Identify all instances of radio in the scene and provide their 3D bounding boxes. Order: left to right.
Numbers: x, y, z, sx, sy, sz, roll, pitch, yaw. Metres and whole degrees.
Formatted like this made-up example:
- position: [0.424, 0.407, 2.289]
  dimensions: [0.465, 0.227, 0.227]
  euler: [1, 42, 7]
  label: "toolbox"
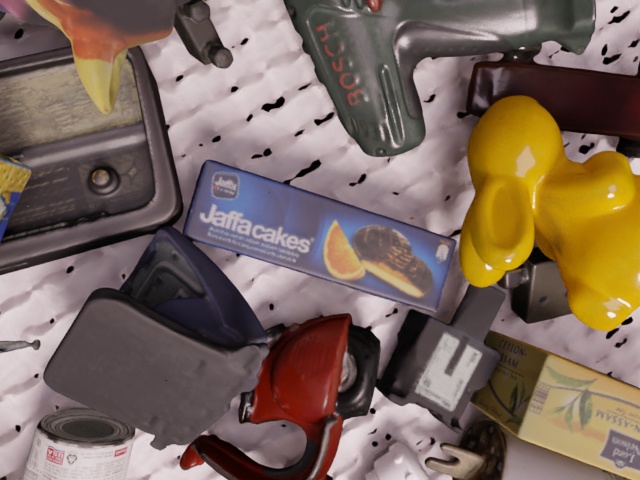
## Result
- position: [-0.218, -0.045, 0.374]
  dimensions: [0.230, 0.073, 0.131]
  euler: [-16, 91, -8]
  label: "radio"

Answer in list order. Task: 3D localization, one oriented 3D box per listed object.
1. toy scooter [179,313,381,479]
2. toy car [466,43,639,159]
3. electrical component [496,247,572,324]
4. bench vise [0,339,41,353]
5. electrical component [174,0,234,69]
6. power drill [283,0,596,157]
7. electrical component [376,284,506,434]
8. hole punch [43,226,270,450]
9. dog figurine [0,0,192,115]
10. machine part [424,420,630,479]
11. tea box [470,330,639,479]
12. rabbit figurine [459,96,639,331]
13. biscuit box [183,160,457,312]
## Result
- position: [-0.032, 0.138, 0.406]
  dimensions: [0.135, 0.075, 0.184]
  euler: [10, 77, 13]
  label: "toy scooter"
- position: [0.221, -0.120, 0.462]
  dimensions: [0.202, 0.053, 0.089]
  euler: [3, 108, -7]
  label: "toy car"
- position: [0.195, 0.026, 0.464]
  dimensions: [0.102, 0.045, 0.078]
  euler: [-16, 121, -7]
  label: "electrical component"
- position: [-0.250, 0.183, 0.295]
  dimensions: [0.129, 0.241, 0.223]
  euler: [7, 104, -14]
  label: "bench vise"
- position: [-0.096, -0.162, 0.402]
  dimensions: [0.021, 0.094, 0.063]
  euler: [-36, 133, -10]
  label: "electrical component"
- position: [0.076, -0.182, 0.377]
  dimensions: [0.207, 0.086, 0.231]
  euler: [-13, 112, 11]
  label: "power drill"
- position: [0.104, 0.088, 0.443]
  dimensions: [0.075, 0.048, 0.119]
  euler: [25, 85, -10]
  label: "electrical component"
- position: [-0.104, 0.068, 0.370]
  dimensions: [0.115, 0.092, 0.142]
  euler: [35, 119, -14]
  label: "hole punch"
- position: [-0.173, -0.159, 0.310]
  dimensions: [0.192, 0.108, 0.219]
  euler: [-19, 52, -11]
  label: "dog figurine"
- position: [0.202, 0.212, 0.444]
  dimensions: [0.243, 0.079, 0.079]
  euler: [22, 86, -8]
  label: "machine part"
- position: [0.219, 0.139, 0.439]
  dimensions: [0.169, 0.098, 0.068]
  euler: [23, 87, -11]
  label: "tea box"
- position: [0.172, -0.026, 0.396]
  dimensions: [0.162, 0.121, 0.173]
  euler: [-39, 75, -5]
  label: "rabbit figurine"
- position: [-0.001, -0.001, 0.419]
  dimensions: [0.203, 0.059, 0.062]
  euler: [17, 87, -9]
  label: "biscuit box"
